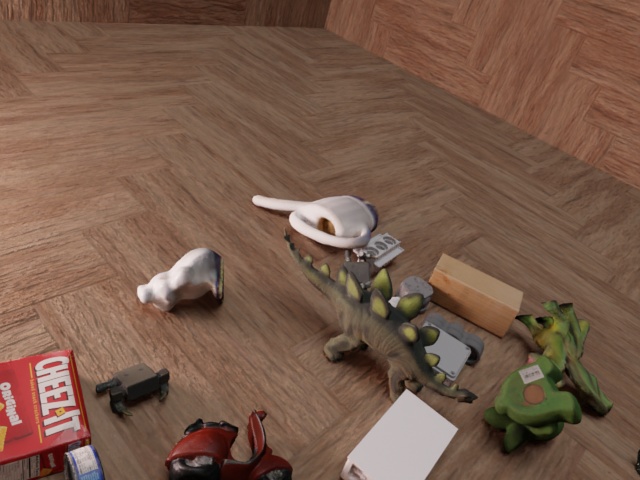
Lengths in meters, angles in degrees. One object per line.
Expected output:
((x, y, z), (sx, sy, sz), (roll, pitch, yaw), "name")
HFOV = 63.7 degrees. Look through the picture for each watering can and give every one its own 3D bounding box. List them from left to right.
((0.004, -0.067, 1.341), (0.351, 0.102, 0.226), (29, 31, 36), "watering can")

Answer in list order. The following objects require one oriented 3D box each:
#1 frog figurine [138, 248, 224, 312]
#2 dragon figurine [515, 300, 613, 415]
((-0.268, 0.076, 1.002), (0.159, 0.122, 0.137), (1, 3, -9), "frog figurine")
((0.559, 0.264, 1.135), (0.408, 0.120, 0.248), (14, 50, -37), "dragon figurine")
